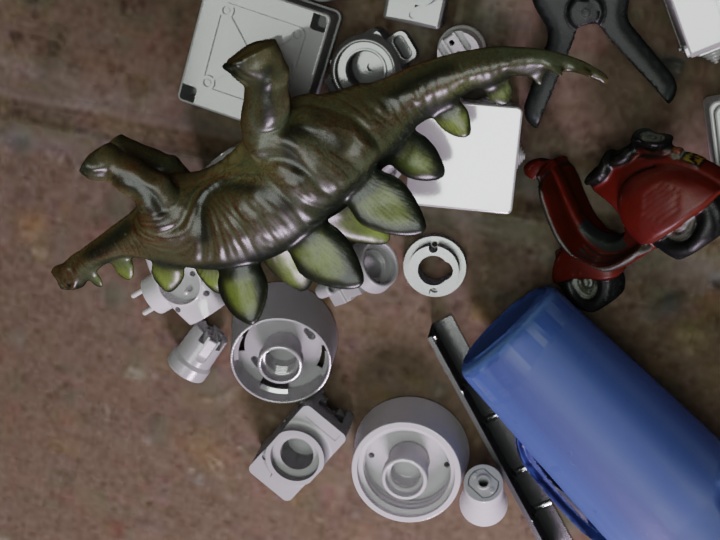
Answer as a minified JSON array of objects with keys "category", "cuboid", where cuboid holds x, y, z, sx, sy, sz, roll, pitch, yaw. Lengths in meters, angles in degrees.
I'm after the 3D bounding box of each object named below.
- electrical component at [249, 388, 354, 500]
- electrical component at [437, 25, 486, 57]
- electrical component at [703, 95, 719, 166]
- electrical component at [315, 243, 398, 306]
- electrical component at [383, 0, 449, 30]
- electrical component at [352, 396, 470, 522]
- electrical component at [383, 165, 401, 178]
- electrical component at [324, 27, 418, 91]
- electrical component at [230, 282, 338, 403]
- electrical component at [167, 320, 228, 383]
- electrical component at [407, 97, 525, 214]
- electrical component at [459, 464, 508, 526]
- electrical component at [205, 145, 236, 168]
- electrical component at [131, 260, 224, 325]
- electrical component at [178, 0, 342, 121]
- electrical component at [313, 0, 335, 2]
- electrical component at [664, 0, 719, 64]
[{"category":"electrical component","cuboid":[-0.054,0.161,0.990,0.050,0.055,0.089,40,108,-3]},{"category":"electrical component","cuboid":[0.082,-0.178,0.875,0.040,0.046,0.040,3,106,9]},{"category":"electrical component","cuboid":[0.336,-0.091,0.853,0.109,0.056,0.108,-9,104,12]},{"category":"electrical component","cuboid":[0.000,0.000,0.929,0.055,0.066,0.048,-19,104,48]},{"category":"electrical component","cuboid":[0.047,-0.227,0.851,0.047,0.076,0.065,13,107,6]},{"category":"electrical component","cuboid":[0.044,0.176,0.976,0.108,0.060,0.108,3,106,9]},{"category":"electrical component","cuboid":[0.003,-0.104,0.904,0.078,0.057,0.058,38,108,-2]},{"category":"electrical component","cuboid":[0.007,-0.166,0.885,0.078,0.057,0.058,-29,99,16]},{"category":"electrical component","cuboid":[-0.070,0.068,0.975,0.099,0.064,0.099,1,118,2]},{"category":"electrical component","cuboid":[-0.149,0.074,0.990,0.040,0.040,0.046,36,104,-2]},{"category":"electrical component","cuboid":[0.087,-0.098,0.896,0.100,0.048,0.099,6,107,8]},{"category":"electrical component","cuboid":[0.111,0.200,0.963,0.044,0.065,0.044,-3,61,5]},{"category":"electrical component","cuboid":[-0.097,-0.057,0.931,0.061,0.061,0.096,-34,98,17]},{"category":"electrical component","cuboid":[-0.171,0.014,0.973,0.079,0.044,0.077,-29,100,17]},{"category":"electrical component","cuboid":[-0.084,-0.178,0.898,0.109,0.056,0.108,19,108,3]},{"category":"electrical component","cuboid":[-0.031,-0.238,0.868,0.043,0.062,0.043,3,106,9]},{"category":"electrical component","cuboid":[0.268,-0.208,0.827,0.061,0.061,0.096,-21,102,15]}]
